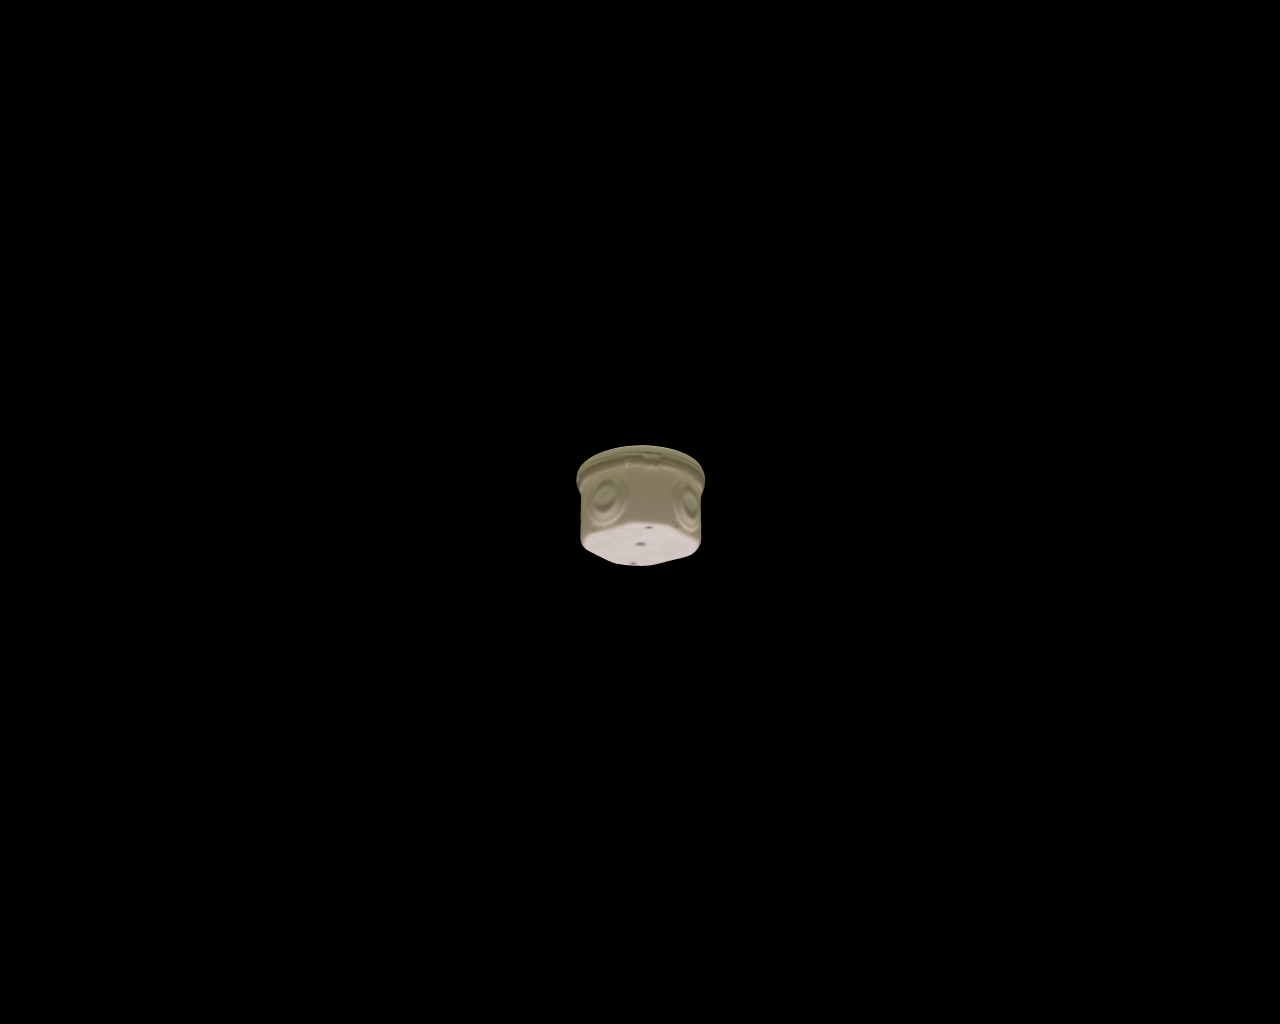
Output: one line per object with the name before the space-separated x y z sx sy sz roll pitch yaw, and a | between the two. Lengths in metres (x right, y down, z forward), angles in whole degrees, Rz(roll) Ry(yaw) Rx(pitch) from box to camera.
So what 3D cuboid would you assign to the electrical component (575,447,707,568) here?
electrical component | 0.001 -0.003 0.650 0.080 0.051 0.080 0 -24 0
